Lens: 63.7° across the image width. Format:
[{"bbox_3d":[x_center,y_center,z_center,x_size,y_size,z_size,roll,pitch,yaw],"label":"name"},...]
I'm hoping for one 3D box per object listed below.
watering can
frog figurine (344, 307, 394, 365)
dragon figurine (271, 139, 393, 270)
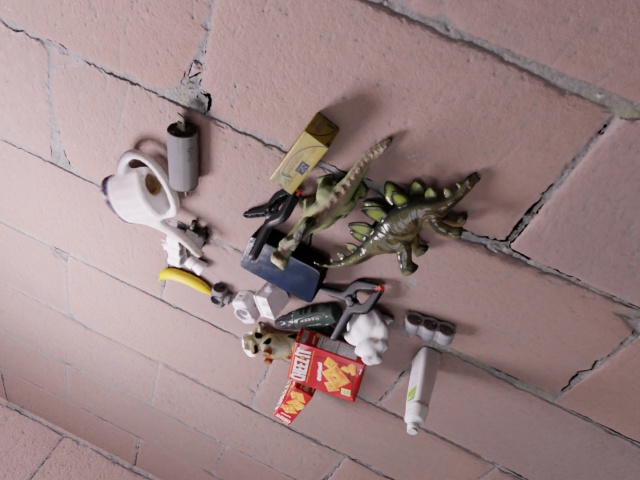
[{"bbox_3d":[-0.475,-0.087,1.439,0.223,0.106,0.342,-8,117,29],"label":"watering can"},{"bbox_3d":[0.128,0.265,1.422,0.136,0.163,0.120,-11,120,30],"label":"frog figurine"},{"bbox_3d":[0.004,-0.059,1.171,0.122,0.248,0.402,39,134,-4],"label":"dragon figurine"}]
